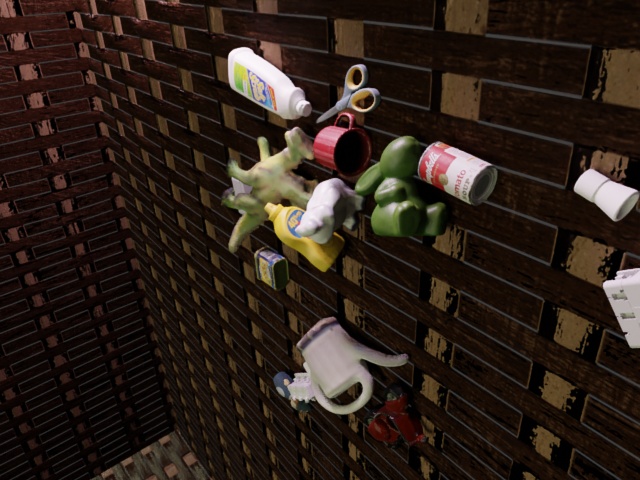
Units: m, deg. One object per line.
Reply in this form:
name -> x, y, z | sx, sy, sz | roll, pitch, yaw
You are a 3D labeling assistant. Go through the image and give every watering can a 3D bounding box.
watering can -> 0.062, 0.283, 1.237 | 0.227, 0.105, 0.341 | 55, 133, 19

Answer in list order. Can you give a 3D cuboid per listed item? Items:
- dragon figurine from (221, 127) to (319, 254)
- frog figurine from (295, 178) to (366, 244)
dragon figurine -> -0.101, -0.090, 1.216 | 0.244, 0.124, 0.401 | 29, 126, 23
frog figurine -> 0.003, -0.053, 1.055 | 0.124, 0.161, 0.135 | 61, 147, 11
